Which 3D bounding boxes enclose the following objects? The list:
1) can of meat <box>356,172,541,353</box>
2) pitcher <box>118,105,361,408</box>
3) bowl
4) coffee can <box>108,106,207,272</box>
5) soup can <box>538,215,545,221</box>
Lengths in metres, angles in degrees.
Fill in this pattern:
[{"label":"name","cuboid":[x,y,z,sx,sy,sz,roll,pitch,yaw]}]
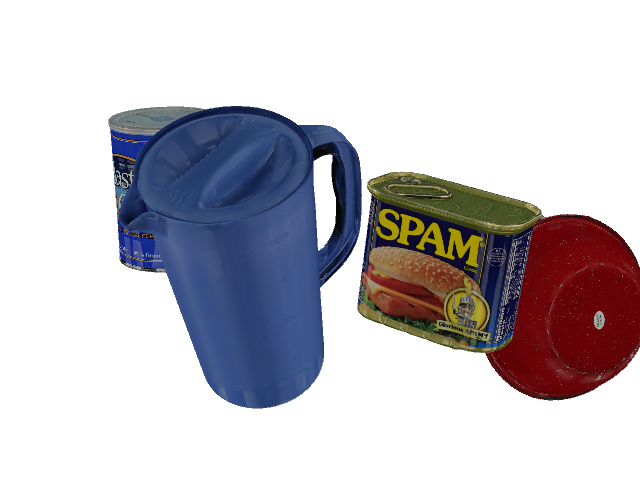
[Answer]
[{"label":"can of meat","cuboid":[0.074,0.013,0.644,0.102,0.084,0.057,18,23,29]},{"label":"pitcher","cuboid":[-0.051,0.019,0.857,0.149,0.243,0.145,9,47,16]},{"label":"bowl","cuboid":[0.215,0.061,0.885,0.162,0.162,0.055,0,7,-18]},{"label":"coffee can","cuboid":[-0.149,-0.052,1.037,0.103,0.140,0.103,-1,18,0]},{"label":"soup can","cuboid":[0.221,0.023,1.209,0.068,0.102,0.068,-2,29,1]}]
